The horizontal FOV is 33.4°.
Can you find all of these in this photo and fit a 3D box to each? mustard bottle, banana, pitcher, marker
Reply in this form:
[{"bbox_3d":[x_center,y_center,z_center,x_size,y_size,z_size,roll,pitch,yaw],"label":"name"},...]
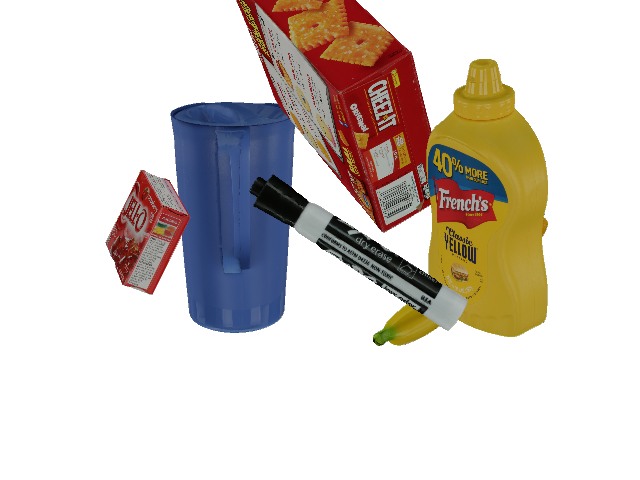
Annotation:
[{"bbox_3d":[0.115,-0.033,0.745,0.058,0.192,0.096,-21,32,-28],"label":"mustard bottle"},{"bbox_3d":[0.134,0.045,1.015,0.198,0.037,0.069,-38,-1,-3],"label":"banana"},{"bbox_3d":[-0.093,-0.024,1.156,0.145,0.243,0.148,16,24,40],"label":"pitcher"},{"bbox_3d":[0.018,0.005,0.530,0.121,0.020,0.020,33,0,1],"label":"marker"}]

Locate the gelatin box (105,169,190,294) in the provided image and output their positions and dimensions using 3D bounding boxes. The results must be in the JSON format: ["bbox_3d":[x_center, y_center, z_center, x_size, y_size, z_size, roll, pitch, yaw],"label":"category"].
[{"bbox_3d":[-0.143,-0.009,0.872,0.030,0.073,0.089,21,14,-28],"label":"gelatin box"}]

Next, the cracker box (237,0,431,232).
[{"bbox_3d":[0.012,-0.135,0.890,0.072,0.164,0.214,-30,48,-7],"label":"cracker box"}]
